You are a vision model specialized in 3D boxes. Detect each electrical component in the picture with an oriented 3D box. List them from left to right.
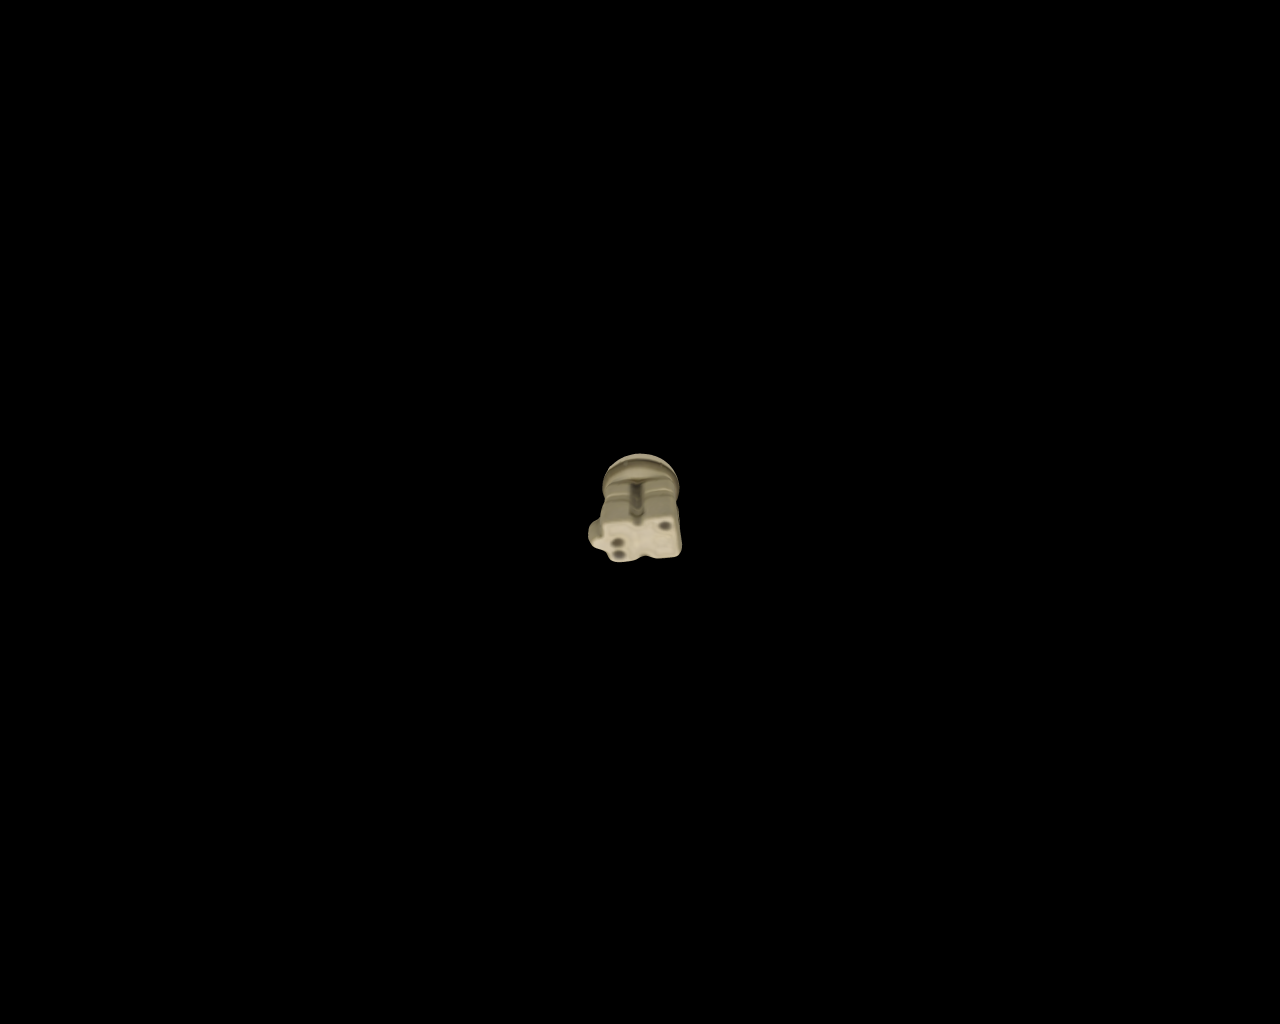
[{"bbox_3d":[0.001,-0.003,0.650,0.066,0.048,0.055,-4,44,4],"label":"electrical component"}]
